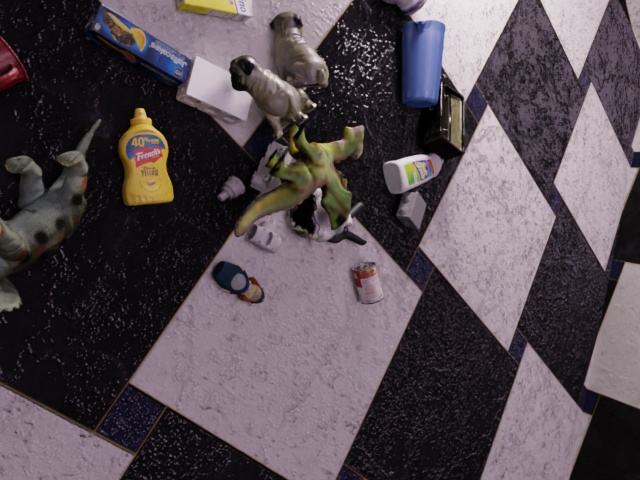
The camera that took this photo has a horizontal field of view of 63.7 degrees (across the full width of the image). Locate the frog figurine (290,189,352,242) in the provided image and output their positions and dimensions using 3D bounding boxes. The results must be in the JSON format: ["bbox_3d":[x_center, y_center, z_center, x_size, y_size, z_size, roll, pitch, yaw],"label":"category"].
[{"bbox_3d":[0.004,-0.066,1.306,0.121,0.138,0.160,-23,-6,35],"label":"frog figurine"}]

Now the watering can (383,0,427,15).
[{"bbox_3d":[0.260,-0.827,1.545,0.104,0.353,0.221,-1,-35,49],"label":"watering can"}]

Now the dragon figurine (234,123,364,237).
[{"bbox_3d":[-0.014,-0.119,1.169,0.240,0.417,0.121,39,-24,-25],"label":"dragon figurine"}]
